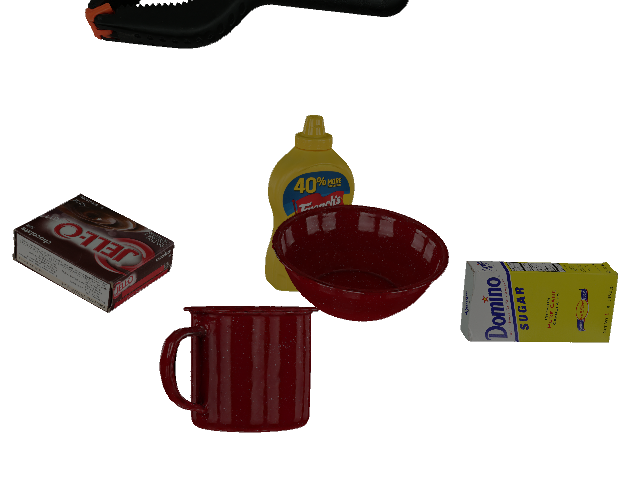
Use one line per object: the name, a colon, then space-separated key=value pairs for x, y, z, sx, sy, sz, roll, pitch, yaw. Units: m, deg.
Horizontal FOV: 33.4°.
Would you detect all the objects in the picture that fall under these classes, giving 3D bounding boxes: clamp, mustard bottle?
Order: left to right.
clamp: x=-0.055 y=-0.181 z=0.724 sx=0.210 sy=0.165 sz=0.036 roll=-31 pitch=-18 yaw=-7
mustard bottle: x=-0.010 y=-0.042 z=1.174 sx=0.096 sy=0.192 sz=0.058 roll=-4 pitch=19 yaw=-20

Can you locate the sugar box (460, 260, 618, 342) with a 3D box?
sugar box: x=0.261 y=0.074 z=1.282 sx=0.176 sy=0.093 sz=0.048 roll=-1 pitch=18 yaw=-7

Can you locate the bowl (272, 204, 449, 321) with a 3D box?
bowl: x=0.035 y=0.027 z=0.983 sx=0.162 sy=0.055 sz=0.162 roll=3 pitch=29 yaw=-2

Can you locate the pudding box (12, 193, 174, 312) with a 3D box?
pudding box: x=-0.202 y=0.010 z=0.950 sx=0.114 sy=0.039 sz=0.089 roll=24 pitch=33 yaw=20

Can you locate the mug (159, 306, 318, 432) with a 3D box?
mug: x=-0.057 y=0.086 z=0.723 sx=0.117 sy=0.081 sz=0.093 roll=3 pitch=-4 yaw=-43
